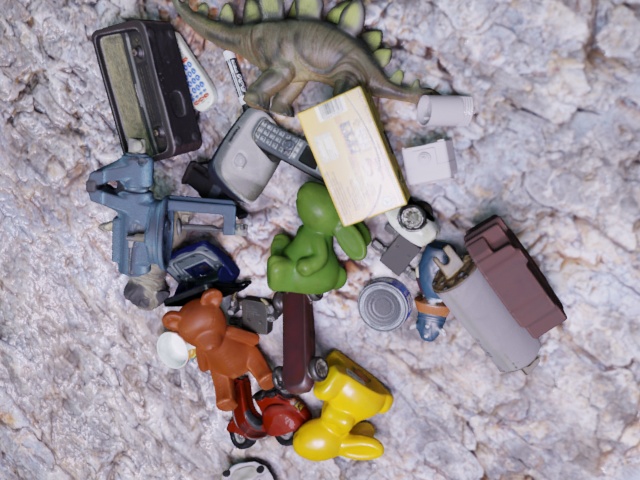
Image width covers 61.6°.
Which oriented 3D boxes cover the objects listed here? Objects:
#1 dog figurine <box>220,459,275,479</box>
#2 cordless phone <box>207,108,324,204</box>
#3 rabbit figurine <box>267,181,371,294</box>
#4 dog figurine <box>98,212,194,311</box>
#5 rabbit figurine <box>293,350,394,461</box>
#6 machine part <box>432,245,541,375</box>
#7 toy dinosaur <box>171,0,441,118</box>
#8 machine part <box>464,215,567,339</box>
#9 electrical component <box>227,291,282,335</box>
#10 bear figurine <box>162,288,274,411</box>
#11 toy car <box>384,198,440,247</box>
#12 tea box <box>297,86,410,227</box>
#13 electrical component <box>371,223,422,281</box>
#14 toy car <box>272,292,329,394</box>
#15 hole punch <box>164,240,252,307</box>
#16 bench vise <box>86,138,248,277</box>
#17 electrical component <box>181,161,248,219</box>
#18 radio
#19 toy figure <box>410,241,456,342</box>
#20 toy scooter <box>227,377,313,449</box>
[{"bbox_3d":[-0.116,0.546,1.005,0.108,0.192,0.218,-13,125,-13],"label":"dog figurine"},{"bbox_3d":[-0.069,-0.111,0.852,0.184,0.088,0.146,26,64,2],"label":"cordless phone"},{"bbox_3d":[-0.002,-0.003,0.838,0.159,0.121,0.170,14,114,6],"label":"rabbit figurine"},{"bbox_3d":[-0.291,0.033,0.986,0.172,0.121,0.190,-6,112,25],"label":"dog figurine"},{"bbox_3d":[0.031,0.295,0.893,0.162,0.122,0.173,37,91,-13],"label":"rabbit figurine"},{"bbox_3d":[0.239,0.106,0.771,0.079,0.079,0.243,-33,107,23],"label":"machine part"},{"bbox_3d":[-0.040,-0.286,0.819,0.472,0.105,0.198,16,98,8],"label":"toy dinosaur"},{"bbox_3d":[0.265,0.045,0.728,0.056,0.179,0.179,-36,87,20],"label":"machine part"},{"bbox_3d":[-0.118,0.129,0.955,0.102,0.045,0.078,13,104,18],"label":"electrical component"},{"bbox_3d":[-0.166,0.180,0.898,0.120,0.195,0.132,-28,51,-4],"label":"bear figurine"},{"bbox_3d":[0.098,-0.068,0.818,0.202,0.073,0.056,41,110,9],"label":"toy car"},{"bbox_3d":[0.049,-0.115,0.740,0.098,0.068,0.169,-18,101,18],"label":"tea box"},{"bbox_3d":[0.129,0.020,0.852,0.094,0.021,0.063,41,111,9],"label":"electrical component"},{"bbox_3d":[-0.032,0.153,0.886,0.089,0.053,0.202,-25,51,30],"label":"toy car"},{"bbox_3d":[-0.209,0.064,0.943,0.142,0.115,0.092,-24,72,16],"label":"hole punch"},{"bbox_3d":[-0.234,-0.047,0.850,0.241,0.129,0.223,4,93,-7],"label":"bench vise"},{"bbox_3d":[-0.169,-0.087,0.918,0.119,0.075,0.047,36,111,16],"label":"electrical component"},{"bbox_3d":[-0.290,-0.247,0.911,0.131,0.073,0.229,-2,108,32],"label":"radio"},{"bbox_3d":[0.178,0.081,0.825,0.064,0.058,0.154,26,117,52],"label":"toy figure"},{"bbox_3d":[-0.105,0.303,0.970,0.184,0.075,0.135,-18,92,28],"label":"toy scooter"}]
